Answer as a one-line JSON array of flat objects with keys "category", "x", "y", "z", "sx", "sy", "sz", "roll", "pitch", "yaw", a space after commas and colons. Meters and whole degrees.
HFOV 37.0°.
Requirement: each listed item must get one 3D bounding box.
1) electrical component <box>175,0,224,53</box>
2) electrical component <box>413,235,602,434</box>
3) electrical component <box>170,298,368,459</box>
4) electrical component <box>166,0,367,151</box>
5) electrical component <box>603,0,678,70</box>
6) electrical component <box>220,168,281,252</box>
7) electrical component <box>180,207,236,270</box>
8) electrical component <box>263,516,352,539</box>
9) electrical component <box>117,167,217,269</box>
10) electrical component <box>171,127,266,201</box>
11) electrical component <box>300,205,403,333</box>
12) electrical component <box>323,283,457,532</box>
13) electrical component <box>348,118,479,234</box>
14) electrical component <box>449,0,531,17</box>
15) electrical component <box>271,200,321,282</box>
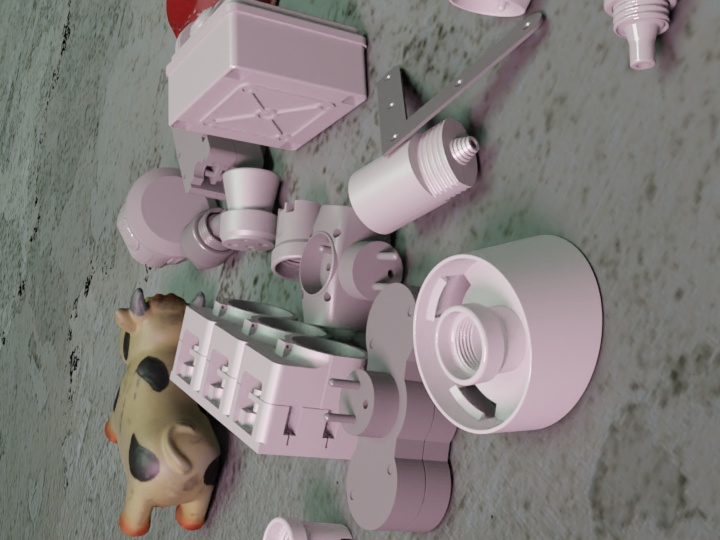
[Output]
[{"category": "electrical component", "x": -0.102, "y": -0.173, "z": 0.856, "sx": 0.051, "sy": 0.080, "sz": 0.080, "roll": -34, "pitch": 53, "yaw": 43}, {"category": "electrical component", "x": 0.074, "y": 0.033, "z": 0.547, "sx": 0.099, "sy": 0.064, "sz": 0.099, "roll": 12, "pitch": 104, "yaw": 54}, {"category": "electrical component", "x": -0.050, "y": 0.066, "z": 0.692, "sx": 0.150, "sy": 0.089, "sz": 0.061, "roll": 22, "pitch": 101, "yaw": 58}, {"category": "electrical component", "x": -0.067, "y": -0.135, "z": 0.760, "sx": 0.109, "sy": 0.109, "sz": 0.056, "roll": -26, "pitch": 62, "yaw": 53}, {"category": "electrical component", "x": 0.132, "y": -0.125, "z": 0.505, "sx": 0.035, "sy": 0.035, "sz": 0.061, "roll": -16, "pitch": 70, "yaw": 56}, {"category": "electrical component", "x": -0.084, "y": -0.046, "z": 0.823, "sx": 0.045, "sy": 0.045, "sz": 0.055, "roll": -18, "pitch": 66, "yaw": 56}, {"category": "electrical component", "x": -0.117, "y": -0.030, "z": 0.874, "sx": 0.062, "sy": 0.043, "sz": 0.043, "roll": -38, "pitch": 51, "yaw": 46}, {"category": "electrical component", "x": -0.033, "y": 0.176, "z": 0.673, "sx": 0.040, "sy": 0.046, "sz": 0.040, "roll": -23, "pitch": 62, "yaw": 54}, {"category": "electrical component", "x": -0.166, "y": -0.043, "z": 0.924, "sx": 0.051, "sy": 0.080, "sz": 0.080, "roll": -33, "pitch": 54, "yaw": 57}, {"category": "electrical component", "x": -0.113, "y": -0.103, "z": 0.876, "sx": 0.050, "sy": 0.056, "sz": 0.089, "roll": -54, "pitch": 40, "yaw": 36}, {"category": "electrical component", "x": 0.000, "y": 0.000, "z": 0.673, "sx": 0.079, "sy": 0.044, "sz": 0.077, "roll": 3, "pitch": 84, "yaw": 58}, {"category": "electrical component", "x": 0.013, "y": 0.076, "z": 0.602, "sx": 0.052, "sy": 0.074, "sz": 0.138, "roll": 0, "pitch": 82, "yaw": 58}, {"category": "electrical component", "x": 0.036, "y": -0.056, "z": 0.628, "sx": 0.081, "sy": 0.043, "sz": 0.043, "roll": -28, "pitch": 57, "yaw": 39}, {"category": "electrical component", "x": 0.069, "y": -0.187, "z": 0.616, "sx": 0.079, "sy": 0.043, "sz": 0.077, "roll": 13, "pitch": 93, "yaw": 59}, {"category": "electrical component", "x": -0.041, "y": -0.021, "z": 0.753, "sx": 0.040, "sy": 0.040, "sz": 0.046, "roll": -35, "pitch": 47, "yaw": 50}]
